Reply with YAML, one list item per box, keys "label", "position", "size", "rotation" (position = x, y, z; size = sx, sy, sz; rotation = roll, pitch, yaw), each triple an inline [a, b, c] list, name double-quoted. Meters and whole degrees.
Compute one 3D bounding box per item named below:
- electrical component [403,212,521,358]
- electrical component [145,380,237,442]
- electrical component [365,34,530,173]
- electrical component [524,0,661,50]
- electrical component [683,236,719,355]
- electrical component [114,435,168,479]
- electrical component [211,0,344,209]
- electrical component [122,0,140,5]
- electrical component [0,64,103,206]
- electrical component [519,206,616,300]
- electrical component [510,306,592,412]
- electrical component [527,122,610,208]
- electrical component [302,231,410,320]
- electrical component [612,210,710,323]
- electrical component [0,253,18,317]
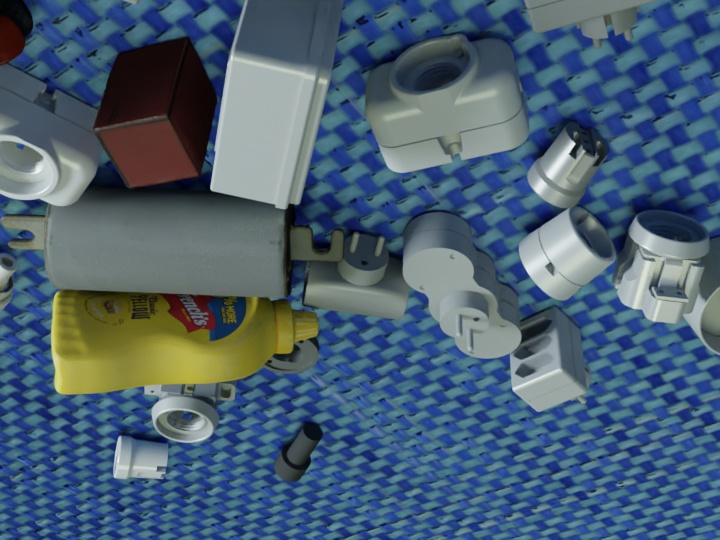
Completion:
- label: "electrical component"
  position: [0.078, 0.027, 0.811]
  size: [0.052, 0.073, 0.138]
  rotation: [-19, 133, 23]
- label: "electrical component"
  position: [-0.149, 0.112, 0.930]
  size: [0.078, 0.057, 0.058]
  rotation: [7, 138, -4]
- label: "electrical component"
  position: [0.054, -0.107, 0.680]
  size: [0.095, 0.053, 0.059]
  rotation: [-11, 136, 15]
- label: "electrical component"
  position: [0.140, -0.160, 0.621]
  size: [0.083, 0.047, 0.075]
  rotation: [-13, 136, 16]
- label: "electrical component"
  position: [0.290, 0.017, 0.814]
  size: [0.099, 0.064, 0.099]
  rotation: [-4, 127, -5]
- label: "electrical component"
  position: [-0.209, 0.180, 1.024]
  size: [0.046, 0.040, 0.040]
  rotation: [9, 138, -15]
- label: "electrical component"
  position: [-0.049, -0.112, 0.639]
  size: [0.056, 0.108, 0.108]
  rotation: [12, 137, -6]
- label: "electrical component"
  position: [-0.116, -0.210, 0.535]
  size: [0.056, 0.108, 0.108]
  rotation: [16, 136, -18]
- label: "electrical component"
  position: [-0.222, -0.087, 0.713]
  size: [0.095, 0.059, 0.054]
  rotation: [26, 133, -24]
- label: "electrical component"
  position: [0.151, -0.013, 0.778]
  size: [0.055, 0.055, 0.047]
  rotation: [31, 128, -27]
- label: "electrical component"
  position: [0.162, 0.081, 0.873]
  size: [0.047, 0.065, 0.077]
  rotation: [-28, 129, 30]
- label: "electrical component"
  position: [0.142, -0.071, 0.726]
  size: [0.040, 0.040, 0.046]
  rotation: [18, 130, -16]
- label: "electrical component"
  position: [0.000, 0.000, 0.809]
  size: [0.077, 0.043, 0.079]
  rotation: [8, 138, -6]
- label: "electrical component"
  position: [0.217, -0.007, 0.771]
  size: [0.058, 0.078, 0.057]
  rotation: [6, 119, -3]
- label: "electrical component"
  position: [-0.291, 0.011, 0.839]
  size: [0.048, 0.048, 0.062]
  rotation: [32, 123, -28]
